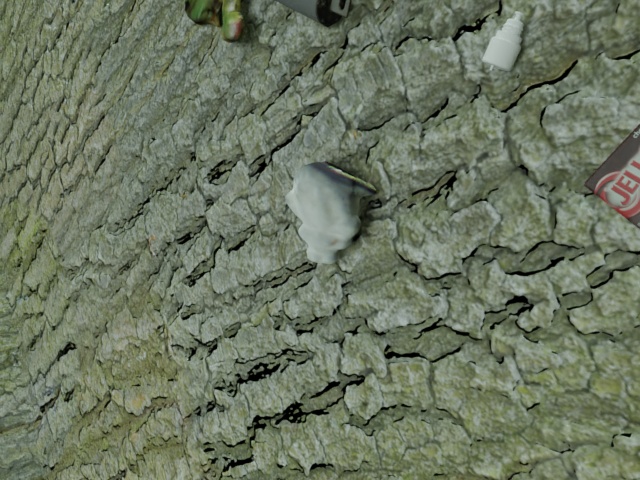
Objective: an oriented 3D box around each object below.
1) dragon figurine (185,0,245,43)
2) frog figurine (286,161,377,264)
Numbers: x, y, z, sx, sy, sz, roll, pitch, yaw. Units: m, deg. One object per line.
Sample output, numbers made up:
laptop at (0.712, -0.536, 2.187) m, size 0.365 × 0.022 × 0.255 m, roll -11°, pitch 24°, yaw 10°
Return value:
dragon figurine at (-0.236, -0.559, 1.047) m, size 0.238 × 0.123 × 0.417 m, roll -52°, pitch 58°, yaw 38°
frog figurine at (0.003, -0.042, 0.838) m, size 0.138 × 0.123 × 0.158 m, roll 28°, pitch 98°, yaw 16°
